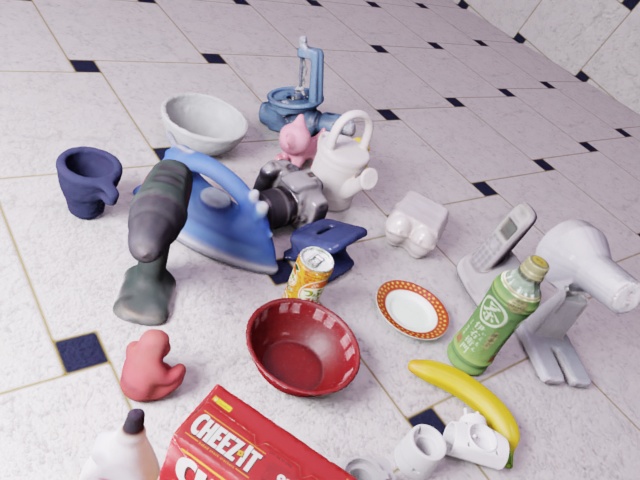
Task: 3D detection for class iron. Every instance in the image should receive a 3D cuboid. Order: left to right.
[{"bbox_3d":[-0.158,-0.060,0.901,0.258,0.141,0.119,30,38,8],"label":"iron"}]

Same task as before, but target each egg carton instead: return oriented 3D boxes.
[{"bbox_3d":[0.187,-0.033,1.108,0.107,0.069,0.150,29,38,7],"label":"egg carton"}]

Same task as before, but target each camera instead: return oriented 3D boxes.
[{"bbox_3d":[-0.072,-0.077,0.999,0.137,0.101,0.143,-20,55,-42],"label":"camera"}]

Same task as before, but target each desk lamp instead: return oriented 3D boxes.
[{"bbox_3d":[0.425,0.100,0.952,0.118,0.213,0.203,9,40,-18],"label":"desk lamp"}]

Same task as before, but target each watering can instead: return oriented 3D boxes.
[{"bbox_3d":[0.049,-0.152,1.076,0.172,0.194,0.101,39,40,20],"label":"watering can"}]

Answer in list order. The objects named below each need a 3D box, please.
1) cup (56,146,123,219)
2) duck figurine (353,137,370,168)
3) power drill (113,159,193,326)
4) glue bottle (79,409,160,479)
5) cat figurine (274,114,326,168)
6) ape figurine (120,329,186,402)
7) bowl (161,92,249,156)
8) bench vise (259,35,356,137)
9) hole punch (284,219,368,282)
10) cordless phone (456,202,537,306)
[{"bbox_3d":[-0.339,-0.071,0.858,0.117,0.095,0.092,42,41,23],"label":"cup"},{"bbox_3d":[0.078,-0.171,1.203,0.104,0.086,0.078,40,40,20],"label":"duck figurine"},{"bbox_3d":[-0.212,0.008,0.736,0.076,0.208,0.229,12,39,-13],"label":"power drill"},{"bbox_3d":[-0.184,0.208,0.538,0.078,0.173,0.037,14,38,-11],"label":"glue bottle"},{"bbox_3d":[-0.037,-0.196,1.147,0.128,0.117,0.067,-17,53,-40],"label":"cat figurine"},{"bbox_3d":[-0.199,0.142,0.677,0.077,0.092,0.076,39,40,20],"label":"ape figurine"},{"bbox_3d":[-0.225,-0.210,1.101,0.168,0.074,0.167,14,38,-11],"label":"bowl"},{"bbox_3d":[-0.011,-0.303,1.205,0.207,0.219,0.121,18,38,-7],"label":"bench vise"},{"bbox_3d":[0.009,0.003,0.953,0.101,0.091,0.109,39,40,20],"label":"hole punch"},{"bbox_3d":[0.331,0.037,1.003,0.094,0.185,0.147,2,42,-26],"label":"cordless phone"}]
